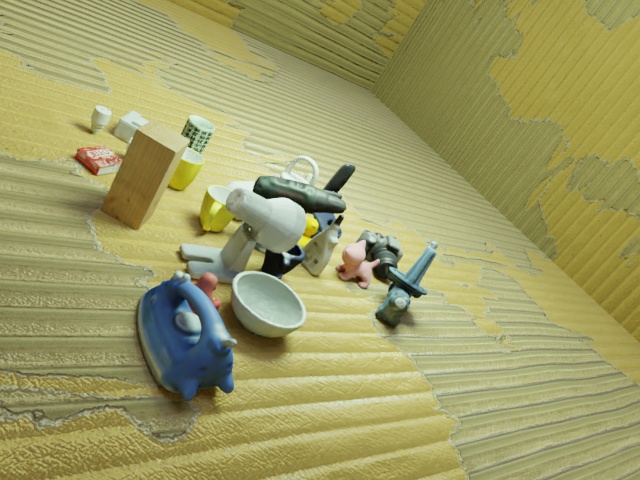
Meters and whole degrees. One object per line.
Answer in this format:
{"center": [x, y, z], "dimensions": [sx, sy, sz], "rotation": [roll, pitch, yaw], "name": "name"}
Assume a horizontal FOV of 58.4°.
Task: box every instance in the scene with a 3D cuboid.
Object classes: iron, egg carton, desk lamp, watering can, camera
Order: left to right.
{"center": [-0.224, 0.136, 0.962], "dimensions": [0.119, 0.141, 0.257], "rotation": [4, 38, -48], "name": "iron"}
{"center": [-0.158, -0.011, 1.227], "dimensions": [0.204, 0.213, 0.117], "rotation": [10, 33, -42], "name": "desk lamp"}
{"center": [-0.195, -0.107, 1.534], "dimensions": [0.107, 0.069, 0.151], "rotation": [43, 26, 19], "name": "egg carton"}
{"center": [-0.072, -0.153, 1.622], "dimensions": [0.101, 0.194, 0.173], "rotation": [31, 24, -6], "name": "watering can"}
{"center": [0.182, 0.042, 1.692], "dimensions": [0.143, 0.100, 0.136], "rotation": [28, 25, -13], "name": "camera"}

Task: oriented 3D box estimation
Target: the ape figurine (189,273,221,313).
{"center": [-0.222, 0.102, 1.088], "dimensions": [0.077, 0.092, 0.076], "rotation": [40, 25, 14], "name": "ape figurine"}

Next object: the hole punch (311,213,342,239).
{"center": [0.015, -0.040, 1.648], "dimensions": [0.101, 0.091, 0.109], "rotation": [40, 25, 14], "name": "hole punch"}

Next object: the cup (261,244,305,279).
{"center": [-0.094, 0.055, 1.330], "dimensions": [0.092, 0.095, 0.117], "rotation": [26, 25, -16], "name": "cup"}

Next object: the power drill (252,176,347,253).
{"center": [-0.078, -0.057, 1.420], "dimensions": [0.230, 0.208, 0.075], "rotation": [25, 26, -20], "name": "power drill"}

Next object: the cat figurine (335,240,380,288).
{"center": [0.103, 0.056, 1.546], "dimensions": [0.128, 0.117, 0.067], "rotation": [21, 27, -26], "name": "cat figurine"}

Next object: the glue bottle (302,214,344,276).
{"center": [0.013, 0.005, 1.461], "dimensions": [0.037, 0.173, 0.078], "rotation": [2, 39, -50], "name": "glue bottle"}

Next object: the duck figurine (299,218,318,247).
{"center": [-0.036, -0.018, 1.548], "dimensions": [0.078, 0.086, 0.104], "rotation": [19, 28, -29], "name": "duck figurine"}

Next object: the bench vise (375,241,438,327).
{"center": [0.244, 0.114, 1.492], "dimensions": [0.122, 0.219, 0.207], "rotation": [27, 25, -15], "name": "bench vise"}

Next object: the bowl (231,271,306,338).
{"center": [-0.115, 0.143, 1.165], "dimensions": [0.168, 0.074, 0.167], "rotation": [28, 25, -14], "name": "bowl"}

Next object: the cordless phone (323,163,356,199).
{"center": [0.020, -0.174, 1.785], "dimensions": [0.148, 0.185, 0.094], "rotation": [6, 36, -46], "name": "cordless phone"}
